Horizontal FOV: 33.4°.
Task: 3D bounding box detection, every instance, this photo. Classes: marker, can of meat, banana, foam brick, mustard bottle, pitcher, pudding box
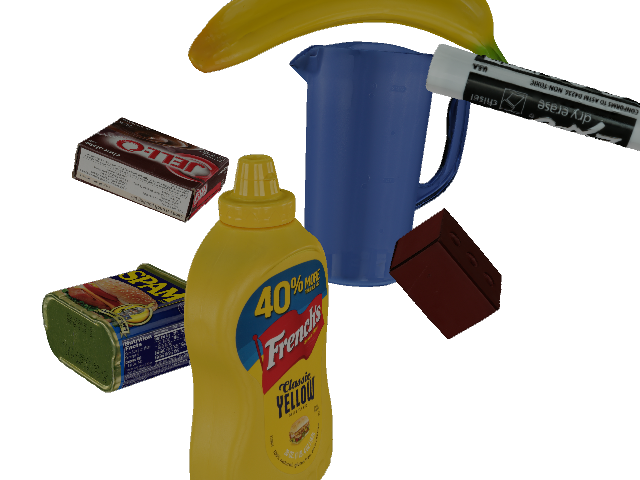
[{"bbox_3d":[0.100,-0.049,0.402,0.121,0.020,0.020,18,4,11],"label":"marker"},{"bbox_3d":[-0.136,0.061,0.754,0.083,0.057,0.102,-16,25,-39],"label":"can of meat"},{"bbox_3d":[0.021,-0.132,0.621,0.197,0.069,0.037,-1,-15,-14],"label":"banana"},{"bbox_3d":[0.099,0.027,0.835,0.051,0.078,0.053,-34,17,26],"label":"foam brick"},{"bbox_3d":[-0.033,0.048,0.584,0.058,0.192,0.096,11,20,37],"label":"mustard bottle"},{"bbox_3d":[0.055,-0.080,1.097,0.149,0.243,0.144,11,14,32],"label":"pitcher"},{"bbox_3d":[-0.148,-0.064,0.943,0.113,0.039,0.090,19,24,7],"label":"pudding box"}]
